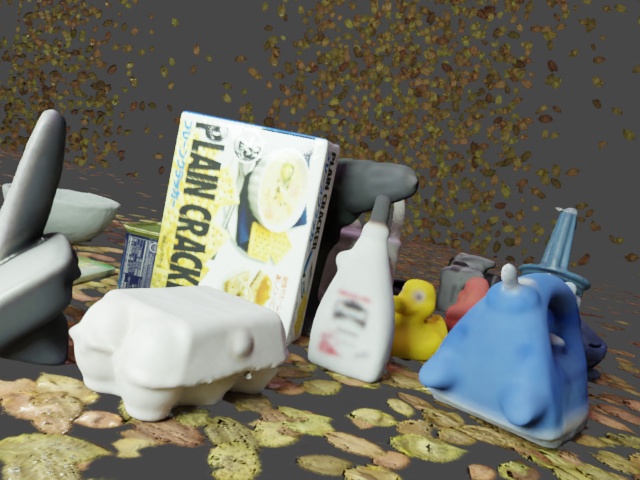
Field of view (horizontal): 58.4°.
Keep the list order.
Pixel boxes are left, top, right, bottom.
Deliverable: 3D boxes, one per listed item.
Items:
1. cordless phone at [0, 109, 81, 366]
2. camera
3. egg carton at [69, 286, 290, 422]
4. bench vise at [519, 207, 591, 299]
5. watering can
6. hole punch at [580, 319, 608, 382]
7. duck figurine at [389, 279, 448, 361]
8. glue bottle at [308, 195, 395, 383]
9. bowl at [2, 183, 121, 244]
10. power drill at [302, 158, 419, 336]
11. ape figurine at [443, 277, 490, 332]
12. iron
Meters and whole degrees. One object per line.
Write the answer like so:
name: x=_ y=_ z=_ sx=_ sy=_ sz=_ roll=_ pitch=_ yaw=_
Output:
cordless phone: x=-0.226 y=-0.009 z=0.432 sx=0.094 sy=0.185 sz=0.147 roll=8 pitch=7 yaw=-31
camera: x=0.287 y=0.083 z=1.010 sx=0.136 sy=0.101 sz=0.143 roll=14 pitch=6 yaw=22
egg carton: x=-0.097 y=0.078 z=0.425 sx=0.107 sy=0.069 sz=0.151 roll=16 pitch=7 yaw=33
bench vise: x=0.411 y=0.052 z=0.976 sx=0.121 sy=0.220 sz=0.208 roll=13 pitch=6 yaw=9
watering can: x=0.056 y=0.009 z=0.786 sx=0.101 sy=0.194 sz=0.172 roll=8 pitch=7 yaw=-36
hole punch: x=0.303 y=0.121 z=0.725 sx=0.109 sy=0.091 sz=0.100 roll=8 pitch=7 yaw=-37
duck figurine: x=0.113 y=0.089 z=0.670 sx=0.105 sy=0.086 sz=0.077 roll=7 pitch=8 yaw=-41
glue bottle: x=0.041 y=0.042 z=0.543 sx=0.078 sy=0.173 sz=0.037 roll=14 pitch=6 yaw=21
bowl: x=-0.398 y=-0.035 z=0.878 sx=0.167 sy=0.075 sz=0.167 roll=12 pitch=6 yaw=-1
power drill: x=0.006 y=0.002 z=0.680 sx=0.076 sy=0.208 sz=0.228 roll=6 pitch=8 yaw=-45
ape figurine: x=0.208 y=0.095 z=0.777 sx=0.078 sy=0.092 sz=0.076 roll=10 pitch=6 yaw=-14
iron: x=0.204 y=0.094 z=0.537 sx=0.118 sy=0.141 sz=0.259 roll=17 pitch=7 yaw=39
